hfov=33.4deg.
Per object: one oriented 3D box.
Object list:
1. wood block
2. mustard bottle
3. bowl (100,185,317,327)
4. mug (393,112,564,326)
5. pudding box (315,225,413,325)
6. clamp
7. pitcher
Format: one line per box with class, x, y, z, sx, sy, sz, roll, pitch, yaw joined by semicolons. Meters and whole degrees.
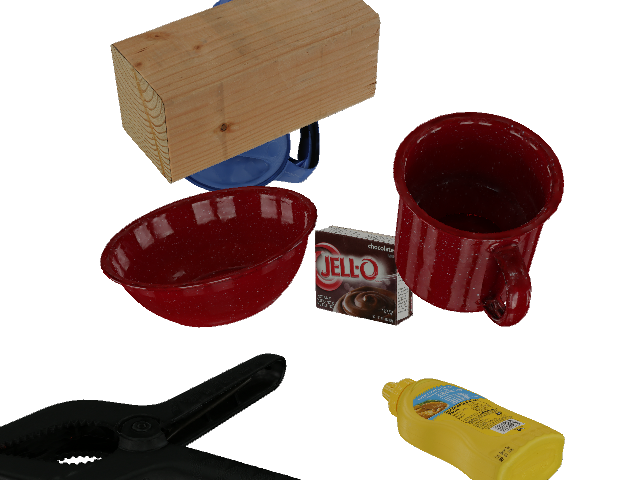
wood block;-0.060;-0.142;0.900;0.205;0.091;0.090;-26;52;-24
mustard bottle;0.132;0.178;1.029;0.096;0.058;0.192;-15;25;-39
bowl;-0.076;0.017;0.787;0.162;0.055;0.162;-11;25;5
mug;0.089;-0.003;0.604;0.093;0.117;0.081;-15;-36;-13
pudding box;0.047;0.036;1.166;0.114;0.090;0.039;9;18;35
clamp;-0.095;0.112;0.594;0.210;0.036;0.164;-1;22;-10
pitcher;-0.082;-0.168;1.184;0.145;0.149;0.242;-8;39;11
